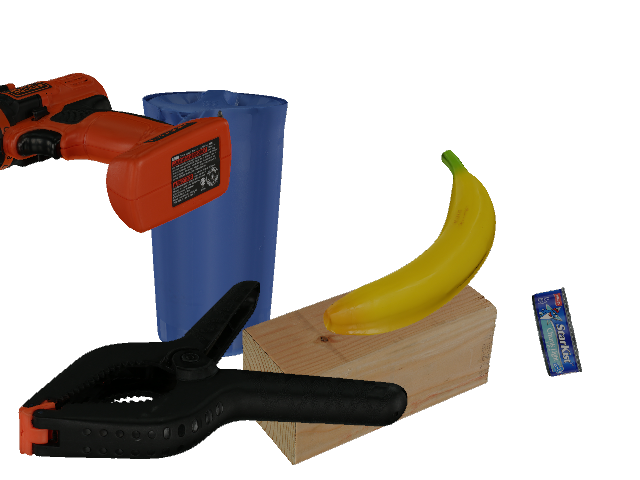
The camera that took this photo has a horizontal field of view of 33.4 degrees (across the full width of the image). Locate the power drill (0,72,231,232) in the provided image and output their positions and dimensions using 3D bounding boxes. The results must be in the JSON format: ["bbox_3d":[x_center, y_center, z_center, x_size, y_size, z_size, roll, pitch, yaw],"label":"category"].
[{"bbox_3d":[-0.169,-0.061,0.715,0.188,0.057,0.184,19,32,29],"label":"power drill"}]

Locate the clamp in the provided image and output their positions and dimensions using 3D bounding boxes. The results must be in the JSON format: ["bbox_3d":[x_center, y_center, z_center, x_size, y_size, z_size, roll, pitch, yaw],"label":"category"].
[{"bbox_3d":[-0.077,0.078,0.623,0.209,0.036,0.165,-9,27,-29],"label":"clamp"}]

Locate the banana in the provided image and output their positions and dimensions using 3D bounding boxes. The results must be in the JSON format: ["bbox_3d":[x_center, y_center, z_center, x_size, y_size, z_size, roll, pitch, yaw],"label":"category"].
[{"bbox_3d":[0.076,0.012,0.750,0.070,0.037,0.197,24,48,17],"label":"banana"}]

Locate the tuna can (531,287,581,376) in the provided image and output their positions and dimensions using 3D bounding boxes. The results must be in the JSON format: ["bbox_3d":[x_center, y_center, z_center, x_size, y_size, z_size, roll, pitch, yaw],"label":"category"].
[{"bbox_3d":[0.236,0.092,1.068,0.034,0.086,0.086,-12,-3,12],"label":"tuna can"}]

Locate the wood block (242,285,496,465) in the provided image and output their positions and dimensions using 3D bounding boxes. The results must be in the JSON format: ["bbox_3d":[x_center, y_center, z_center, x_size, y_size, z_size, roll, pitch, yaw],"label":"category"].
[{"bbox_3d":[0.043,0.102,0.935,0.205,0.090,0.091,-17,37,-27],"label":"wood block"}]

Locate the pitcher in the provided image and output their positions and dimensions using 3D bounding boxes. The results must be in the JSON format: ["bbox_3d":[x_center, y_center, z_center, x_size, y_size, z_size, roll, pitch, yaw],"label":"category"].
[{"bbox_3d":[-0.095,-0.022,1.017,0.149,0.243,0.145,-3,15,-19],"label":"pitcher"}]

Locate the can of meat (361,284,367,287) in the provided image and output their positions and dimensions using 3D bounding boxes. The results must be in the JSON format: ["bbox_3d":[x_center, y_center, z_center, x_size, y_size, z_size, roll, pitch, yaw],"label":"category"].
[{"bbox_3d":[0.061,0.113,1.258,0.057,0.084,0.102,14,26,11],"label":"can of meat"}]
